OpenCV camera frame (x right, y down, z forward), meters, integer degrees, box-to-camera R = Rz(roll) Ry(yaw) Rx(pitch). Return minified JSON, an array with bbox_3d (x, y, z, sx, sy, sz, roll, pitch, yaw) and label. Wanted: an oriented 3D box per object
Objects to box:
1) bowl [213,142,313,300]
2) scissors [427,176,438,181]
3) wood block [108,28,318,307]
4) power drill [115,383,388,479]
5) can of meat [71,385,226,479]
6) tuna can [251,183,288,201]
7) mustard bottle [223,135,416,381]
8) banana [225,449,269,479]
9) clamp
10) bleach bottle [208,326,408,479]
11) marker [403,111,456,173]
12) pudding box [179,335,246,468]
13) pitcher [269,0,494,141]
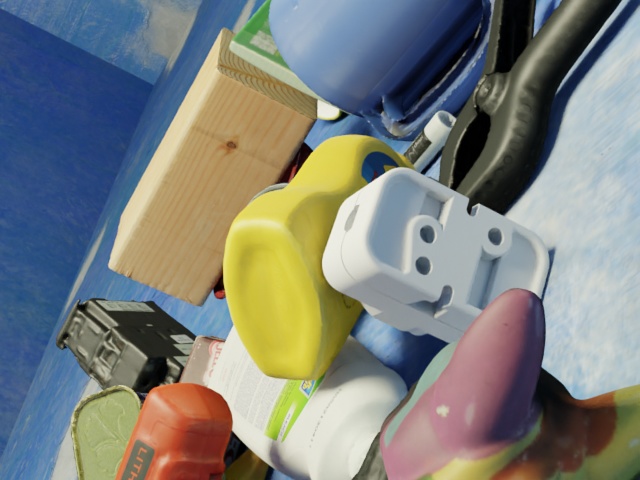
[{"bbox_3d":[-0.033,-0.013,0.915,0.162,0.055,0.162,-56,17,27],"label":"bowl"},{"bbox_3d":[0.025,0.037,0.722,0.202,0.016,0.096,-52,19,39],"label":"scissors"},{"bbox_3d":[-0.090,-0.057,0.895,0.206,0.090,0.090,-56,18,28],"label":"wood block"},{"bbox_3d":[-0.028,0.140,0.513,0.188,0.057,0.184,28,99,48],"label":"power drill"},{"bbox_3d":[-0.106,0.149,0.684,0.058,0.083,0.102,-23,69,24],"label":"can of meat"},{"bbox_3d":[-0.019,0.000,0.796,0.033,0.086,0.086,4,-61,-58],"label":"tuna can"},{"bbox_3d":[0.014,-0.007,0.612,0.191,0.058,0.096,-47,-49,-55],"label":"mustard bottle"},{"bbox_3d":[-0.077,0.235,0.716,0.070,0.037,0.197,-17,47,37],"label":"banana"},{"bbox_3d":[0.106,-0.085,0.604,0.171,0.039,0.120,-62,15,9],"label":"clamp"},{"bbox_3d":[-0.005,0.103,0.632,0.102,0.068,0.251,-68,18,2],"label":"bleach bottle"},{"bbox_3d":[0.055,-0.043,0.742,0.121,0.020,0.020,-51,20,39],"label":"marker"},{"bbox_3d":[-0.081,0.139,0.790,0.090,0.039,0.113,66,-140,-59],"label":"pudding box"},{"bbox_3d":[0.082,-0.191,0.720,0.243,0.149,0.144,-43,10,45],"label":"pitcher"}]
